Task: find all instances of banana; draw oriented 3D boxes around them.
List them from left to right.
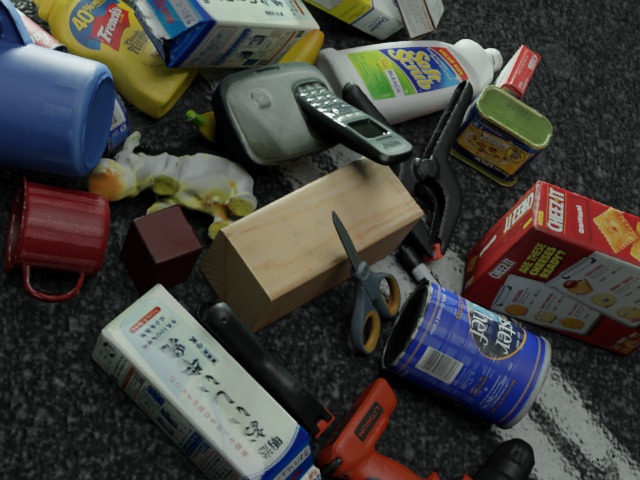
[{"bbox_3d":[-0.066,-0.159,1.165,0.037,0.070,0.197,42,62,14],"label":"banana"}]

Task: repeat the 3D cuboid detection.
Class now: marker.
[{"bbox_3d":[0.125,0.055,1.153,0.020,0.020,0.121,-32,81,-32],"label":"marker"}]

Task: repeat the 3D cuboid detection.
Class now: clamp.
[{"bbox_3d":[-0.057,0.117,1.019,0.039,0.120,0.171,-41,105,-5],"label":"clamp"},{"bbox_3d":[0.101,-0.081,1.173,0.164,0.036,0.210,2,82,-24],"label":"clamp"}]

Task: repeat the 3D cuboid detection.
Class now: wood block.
[{"bbox_3d":[-0.008,0.001,1.090,0.205,0.091,0.090,-28,76,-31],"label":"wood block"}]

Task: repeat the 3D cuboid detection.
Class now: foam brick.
[{"bbox_3d":[-0.155,0.011,1.034,0.051,0.078,0.053,-22,73,-29],"label":"foam brick"}]

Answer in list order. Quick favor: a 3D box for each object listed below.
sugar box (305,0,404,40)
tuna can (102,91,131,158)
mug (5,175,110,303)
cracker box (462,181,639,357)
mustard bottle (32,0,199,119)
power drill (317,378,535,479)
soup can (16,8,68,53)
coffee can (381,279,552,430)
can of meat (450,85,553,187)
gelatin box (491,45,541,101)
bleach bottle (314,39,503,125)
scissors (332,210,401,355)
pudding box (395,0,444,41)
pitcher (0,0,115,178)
[{"bbox_3d":[0.024,-0.307,1.258,0.175,0.048,0.093,19,52,-47],"label":"sugar box"},{"bbox_3d":[-0.231,-0.125,1.073,0.086,0.086,0.033,45,54,6],"label":"tuna can"},{"bbox_3d":[-0.246,0.003,0.998,0.081,0.093,0.117,9,64,-23],"label":"mug"},{"bbox_3d":[0.285,0.034,1.145,0.213,0.164,0.072,20,55,-11],"label":"cracker box"},{"bbox_3d":[-0.227,-0.215,1.141,0.191,0.058,0.096,33,54,-2],"label":"mustard bottle"},{"bbox_3d":[0.105,0.222,1.034,0.187,0.057,0.184,39,56,2],"label":"power drill"},{"bbox_3d":[-0.319,-0.202,1.091,0.102,0.069,0.068,39,56,3],"label":"soup can"},{"bbox_3d":[0.147,0.116,1.082,0.140,0.103,0.102,27,56,-6],"label":"coffee can"},{"bbox_3d":[0.209,-0.122,1.249,0.102,0.084,0.057,31,56,-3],"label":"can of meat"},{"bbox_3d":[0.224,-0.180,1.282,0.030,0.089,0.073,32,56,-3],"label":"gelatin box"},{"bbox_3d":[0.113,-0.197,1.265,0.250,0.068,0.102,-19,74,-31],"label":"bleach bottle"},{"bbox_3d":[0.035,0.051,1.046,0.016,0.201,0.096,13,76,28],"label":"scissors"},{"bbox_3d":[0.111,-0.308,1.287,0.113,0.039,0.090,65,23,-20],"label":"pudding box"},{"bbox_3d":[-0.317,-0.144,0.977,0.243,0.149,0.145,13,60,3],"label":"pitcher"}]
